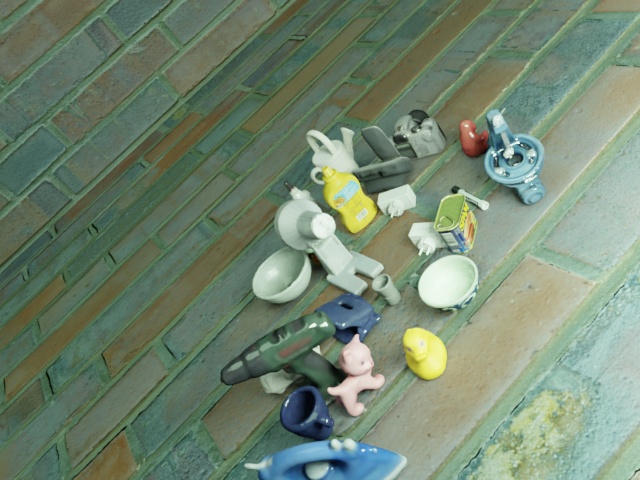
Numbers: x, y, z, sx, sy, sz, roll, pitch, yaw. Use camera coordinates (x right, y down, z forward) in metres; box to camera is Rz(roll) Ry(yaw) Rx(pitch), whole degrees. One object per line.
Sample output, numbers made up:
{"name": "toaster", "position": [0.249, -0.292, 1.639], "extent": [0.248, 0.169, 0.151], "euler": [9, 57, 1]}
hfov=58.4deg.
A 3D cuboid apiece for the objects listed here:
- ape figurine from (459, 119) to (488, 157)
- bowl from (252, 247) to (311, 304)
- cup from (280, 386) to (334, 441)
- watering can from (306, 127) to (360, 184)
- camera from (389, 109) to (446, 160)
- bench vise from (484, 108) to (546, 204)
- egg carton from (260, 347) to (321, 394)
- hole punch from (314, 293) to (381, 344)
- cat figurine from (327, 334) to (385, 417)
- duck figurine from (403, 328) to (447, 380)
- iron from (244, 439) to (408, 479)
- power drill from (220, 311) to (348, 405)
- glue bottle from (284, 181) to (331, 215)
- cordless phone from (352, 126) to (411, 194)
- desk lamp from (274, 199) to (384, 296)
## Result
{"name": "ape figurine", "position": [0.368, -0.255, 1.394], "extent": [0.076, 0.092, 0.077], "euler": [-47, 35, -10]}
{"name": "bowl", "position": [-0.082, 0.099, 1.428], "extent": [0.167, 0.075, 0.167], "euler": [-24, 37, 21]}
{"name": "cup", "position": [-0.006, 0.338, 1.071], "extent": [0.117, 0.095, 0.092], "euler": [7, 55, 46]}
{"name": "watering can", "position": [0.032, -0.238, 1.595], "extent": [0.100, 0.195, 0.173], "euler": [-3, 48, 40]}
{"name": "camera", "position": [0.260, -0.297, 1.533], "extent": [0.142, 0.101, 0.137], "euler": [-8, 46, 37]}
{"name": "bench vise", "position": [0.378, -0.196, 1.205], "extent": [0.121, 0.220, 0.206], "euler": [-39, 35, 0]}
{"name": "egg carton", "position": [-0.064, 0.264, 1.231], "extent": [0.150, 0.070, 0.107], "euler": [-33, 35, 9]}
{"name": "hole punch", "position": [0.056, 0.158, 1.219], "extent": [0.101, 0.091, 0.108], "euler": [-51, 36, -15]}
{"name": "cat figurine", "position": [0.060, 0.250, 1.088], "extent": [0.128, 0.118, 0.067], "euler": [-51, 36, -16]}
{"name": "duck figurine", "position": [0.183, 0.197, 1.062], "extent": [0.077, 0.086, 0.104], "euler": [-30, 36, 13]}
{"name": "iron", "position": [0.004, 0.382, 0.972], "extent": [0.258, 0.142, 0.118], "euler": [-26, 37, 19]}
{"name": "power drill", "position": [-0.048, 0.248, 1.111], "extent": [0.229, 0.209, 0.075], "euler": [-39, 35, 0]}
{"name": "glue bottle", "position": [-0.042, -0.096, 1.522], "extent": [0.078, 0.174, 0.037], "euler": [-47, 35, -11]}
{"name": "cordless phone", "position": [0.137, -0.217, 1.482], "extent": [0.147, 0.186, 0.094], "euler": [-14, 42, 32]}
{"name": "desk lamp", "position": [0.012, 0.005, 1.323], "extent": [0.118, 0.214, 0.202], "euler": [-49, 36, -14]}
